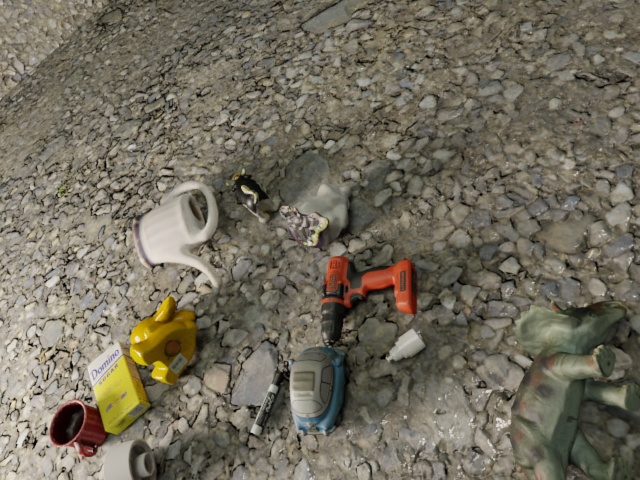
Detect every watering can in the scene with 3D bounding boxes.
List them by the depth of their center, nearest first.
[{"bbox_3d":[-0.342,0.000,1.242,0.223,0.102,0.356,-25,51,9],"label":"watering can"}]

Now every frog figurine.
[{"bbox_3d":[0.003,-0.058,1.145,0.137,0.121,0.162,-2,23,33],"label":"frog figurine"}]
